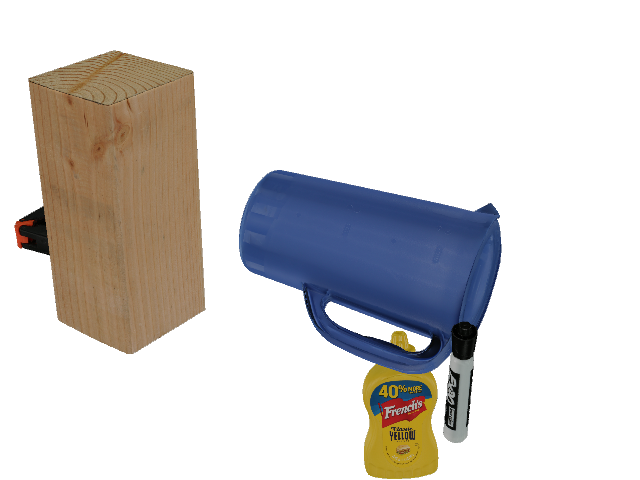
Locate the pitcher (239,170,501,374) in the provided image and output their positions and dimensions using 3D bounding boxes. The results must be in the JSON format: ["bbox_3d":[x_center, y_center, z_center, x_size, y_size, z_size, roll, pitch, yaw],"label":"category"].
[{"bbox_3d":[0.044,0.020,1.032,0.243,0.145,0.149,16,21,20],"label":"pitcher"}]

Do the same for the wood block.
[{"bbox_3d":[-0.155,-0.030,0.830,0.090,0.206,0.090,20,33,33],"label":"wood block"}]

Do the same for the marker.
[{"bbox_3d":[0.104,0.106,0.795,0.020,0.121,0.020,-1,41,1],"label":"marker"}]

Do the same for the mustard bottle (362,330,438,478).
[{"bbox_3d":[0.103,0.210,1.377,0.096,0.192,0.058,-2,14,-1],"label":"mustard bottle"}]

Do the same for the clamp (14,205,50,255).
[{"bbox_3d":[-0.210,-0.023,1.051,0.171,0.039,0.120,0,34,-9],"label":"clamp"}]
